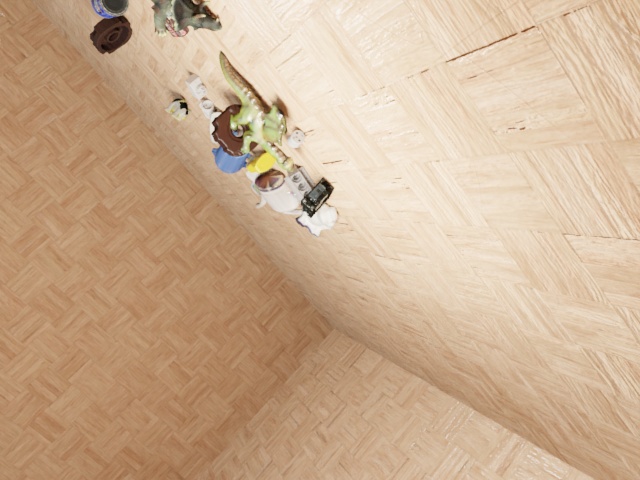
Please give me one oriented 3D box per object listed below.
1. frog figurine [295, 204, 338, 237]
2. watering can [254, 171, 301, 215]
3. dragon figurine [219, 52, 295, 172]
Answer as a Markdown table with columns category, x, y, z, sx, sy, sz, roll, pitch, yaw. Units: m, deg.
| category | x | y | z | sx | sy | sz | roll | pitch | yaw |
| --- | --- | --- | --- | --- | --- | --- | --- | --- | --- |
| frog figurine | 0.006 | -0.098 | 1.946 | 0.157 | 0.124 | 0.137 | -37 | 90 | 40 |
| watering can | -0.197 | -0.186 | 2.147 | 0.348 | 0.106 | 0.220 | 6 | 144 | 40 |
| dragon figurine | -0.178 | -0.384 | 1.587 | 0.244 | 0.124 | 0.402 | 14 | 135 | 46 |
